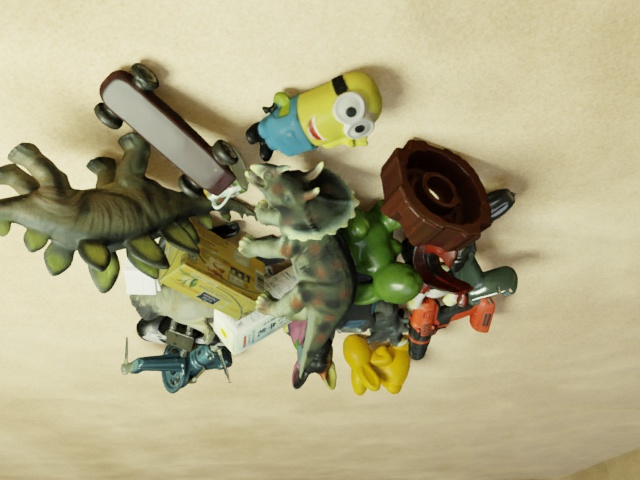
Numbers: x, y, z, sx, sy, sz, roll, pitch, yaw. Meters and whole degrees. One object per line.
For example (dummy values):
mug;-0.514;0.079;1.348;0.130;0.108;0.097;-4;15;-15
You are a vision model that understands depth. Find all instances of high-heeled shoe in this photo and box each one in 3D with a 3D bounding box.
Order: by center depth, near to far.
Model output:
high-heeled shoe;-0.278;0.211;1.197;0.248;0.086;0.145;21;138;-23

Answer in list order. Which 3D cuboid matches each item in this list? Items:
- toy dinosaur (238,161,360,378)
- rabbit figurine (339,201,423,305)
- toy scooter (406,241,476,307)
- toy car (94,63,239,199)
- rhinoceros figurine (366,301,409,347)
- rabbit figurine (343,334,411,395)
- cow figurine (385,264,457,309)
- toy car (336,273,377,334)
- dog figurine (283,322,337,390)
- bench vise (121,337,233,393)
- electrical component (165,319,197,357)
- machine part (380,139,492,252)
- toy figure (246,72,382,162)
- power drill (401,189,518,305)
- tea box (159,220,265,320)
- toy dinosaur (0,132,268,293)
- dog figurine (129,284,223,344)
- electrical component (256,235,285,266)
toy dinosaur;-0.008;0.047;0.846;0.192;0.131;0.404;-5;116;31
rabbit figurine;0.093;0.043;0.891;0.121;0.170;0.159;-7;139;-38
toy scooter;0.206;0.032;0.879;0.075;0.135;0.183;-11;129;-33
toy car;-0.196;-0.138;0.704;0.089;0.053;0.202;-42;113;18
rhinoceros figurine;0.150;0.184;1.224;0.112;0.073;0.190;-19;142;2
rabbit figurine;0.127;0.306;1.339;0.173;0.162;0.122;31;146;-16
cow figurine;0.206;0.087;1.090;0.167;0.068;0.098;-3;139;-8
toy car;0.059;0.096;1.050;0.109;0.161;0.103;3;-172;-22
dog figurine;-0.019;0.213;1.112;0.108;0.219;0.191;7;142;-11
bench vise;-0.333;0.286;1.250;0.240;0.129;0.224;8;156;-39
electrical component;-0.291;0.203;1.118;0.063;0.021;0.094;18;121;-1
machine part;0.169;-0.065;0.792;0.179;0.179;0.056;12;144;-23
toy figure;-0.007;-0.163;0.709;0.180;0.089;0.082;-13;157;25
power drill;0.279;0.022;0.970;0.232;0.086;0.207;-25;129;31
tea box;-0.176;0.054;0.904;0.068;0.098;0.169;-32;131;30
toy dinosaur;-0.266;-0.040;0.750;0.471;0.198;0.105;-17;173;-45
dog figurine;-0.263;0.123;1.086;0.191;0.121;0.172;16;175;19
electrical component;-0.104;0.026;0.987;0.102;0.045;0.078;-12;142;9
